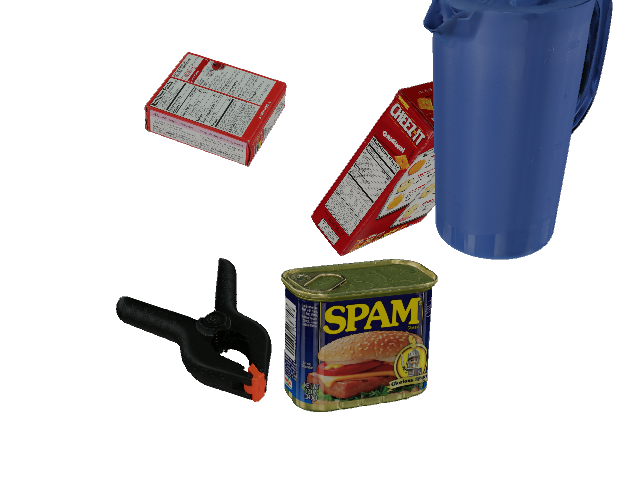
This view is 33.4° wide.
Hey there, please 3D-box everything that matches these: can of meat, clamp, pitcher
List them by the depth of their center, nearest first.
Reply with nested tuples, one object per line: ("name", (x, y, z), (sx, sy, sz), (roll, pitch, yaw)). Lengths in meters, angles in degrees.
("can of meat", (0.025, 0.063, 0.717), (0.102, 0.084, 0.057), (-5, 17, -21))
("pitcher", (0.167, -0.112, 0.926), (0.149, 0.243, 0.145), (6, 33, 12))
("clamp", (-0.091, 0.077, 0.960), (0.120, 0.039, 0.172), (-34, 51, -27))

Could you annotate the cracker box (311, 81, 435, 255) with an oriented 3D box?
("cracker box", (0.103, -0.091, 1.223), (0.163, 0.072, 0.214), (-22, -24, -45))

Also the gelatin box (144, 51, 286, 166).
("gelatin box", (-0.080, -0.102, 0.823), (0.089, 0.073, 0.030), (19, -40, 10))
